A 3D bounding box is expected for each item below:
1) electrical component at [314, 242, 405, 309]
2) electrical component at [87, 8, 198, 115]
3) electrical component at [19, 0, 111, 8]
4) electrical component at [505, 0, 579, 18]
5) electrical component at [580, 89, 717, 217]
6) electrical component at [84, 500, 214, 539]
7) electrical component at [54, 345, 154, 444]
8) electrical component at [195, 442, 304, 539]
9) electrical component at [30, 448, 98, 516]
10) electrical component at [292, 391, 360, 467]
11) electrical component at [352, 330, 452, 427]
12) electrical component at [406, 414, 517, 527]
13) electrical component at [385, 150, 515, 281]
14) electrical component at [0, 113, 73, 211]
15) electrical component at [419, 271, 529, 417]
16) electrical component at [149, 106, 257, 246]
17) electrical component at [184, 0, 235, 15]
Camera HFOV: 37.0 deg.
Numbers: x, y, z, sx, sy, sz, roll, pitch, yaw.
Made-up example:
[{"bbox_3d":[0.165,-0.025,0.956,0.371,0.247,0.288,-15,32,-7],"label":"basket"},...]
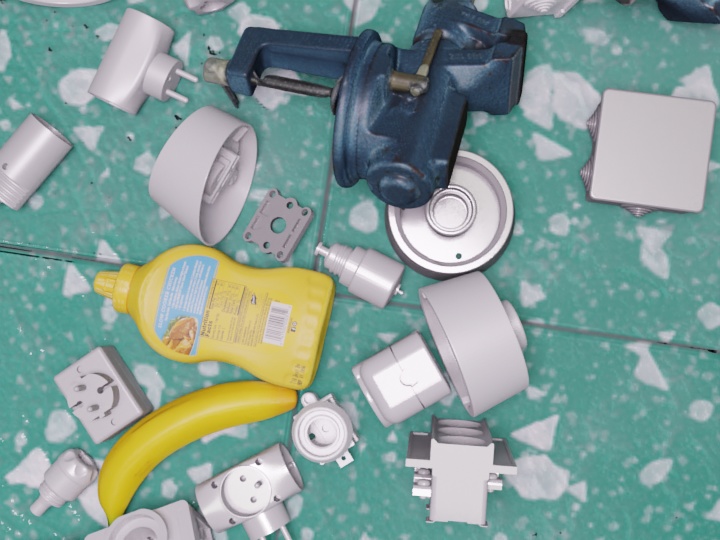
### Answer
[{"bbox_3d":[0.000,0.000,0.873,0.078,0.040,0.040,27,90,4],"label":"electrical component"},{"bbox_3d":[-0.173,-0.164,0.890,0.079,0.043,0.077,25,90,4],"label":"electrical component"},{"bbox_3d":[-0.245,-0.261,0.869,0.108,0.108,0.060,-3,82,4],"label":"electrical component"},{"bbox_3d":[0.143,-0.252,0.846,0.048,0.100,0.099,-7,87,-9],"label":"electrical component"},{"bbox_3d":[0.229,-0.092,0.858,0.100,0.048,0.099,8,88,4],"label":"electrical component"},{"bbox_3d":[-0.205,0.265,0.843,0.186,0.060,0.105,-21,55,3],"label":"electrical component"},{"bbox_3d":[-0.211,0.101,0.865,0.047,0.077,0.065,-34,86,2],"label":"electrical component"},{"bbox_3d":[-0.081,0.192,0.869,0.077,0.044,0.079,-28,86,2],"label":"electrical component"},{"bbox_3d":[-0.247,0.178,0.886,0.035,0.035,0.061,45,94,4],"label":"electrical component"},{"bbox_3d":[-0.029,0.128,0.863,0.048,0.055,0.066,-32,86,2],"label":"electrical component"},{"bbox_3d":[0.033,0.085,0.841,0.059,0.095,0.053,-30,86,2],"label":"electrical component"},{"bbox_3d":[0.075,0.152,0.822,0.079,0.121,0.063,4,91,4],"label":"electrical component"},{"bbox_3d":[0.072,-0.046,0.861,0.108,0.060,0.108,0,88,4],"label":"electrical component"},{"bbox_3d":[-0.282,-0.086,0.894,0.043,0.043,0.081,41,91,4],"label":"electrical component"},{"bbox_3d":[0.094,0.053,0.835,0.060,0.108,0.108,-22,87,-3],"label":"electrical component"},{"bbox_3d":[-0.120,-0.078,0.857,0.064,0.099,0.099,34,90,10],"label":"electrical component"},{"bbox_3d":[-0.130,-0.247,0.891,0.043,0.043,0.062,-17,86,3],"label":"electrical component"}]
